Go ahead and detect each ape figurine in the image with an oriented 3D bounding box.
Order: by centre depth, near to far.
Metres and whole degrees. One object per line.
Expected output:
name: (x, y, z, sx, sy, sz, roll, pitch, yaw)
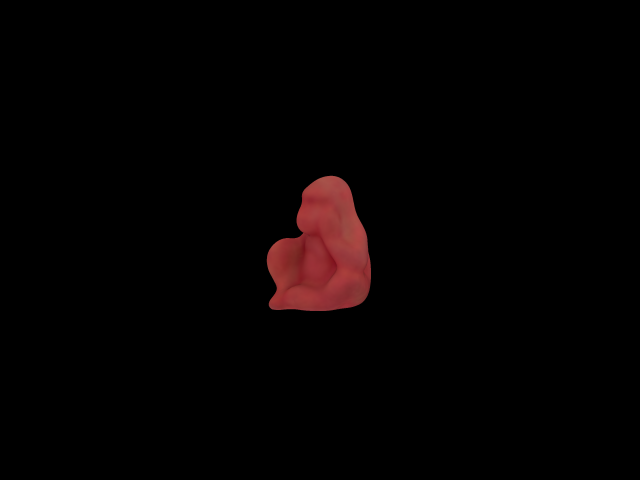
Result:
ape figurine: (0.004, 0.001, 0.400, 0.076, 0.092, 0.077, -5, 9, -36)
